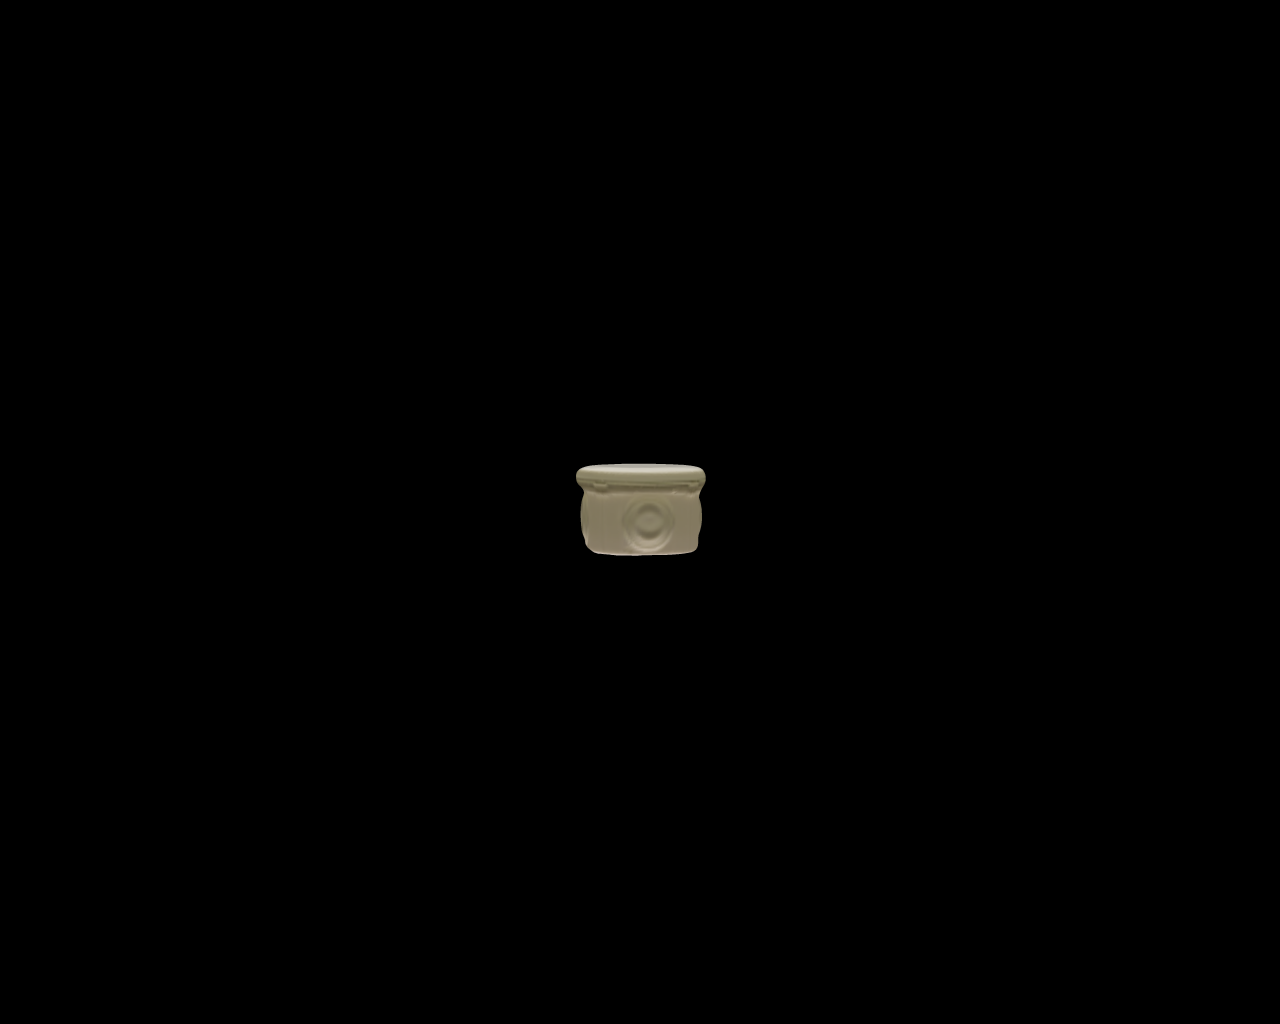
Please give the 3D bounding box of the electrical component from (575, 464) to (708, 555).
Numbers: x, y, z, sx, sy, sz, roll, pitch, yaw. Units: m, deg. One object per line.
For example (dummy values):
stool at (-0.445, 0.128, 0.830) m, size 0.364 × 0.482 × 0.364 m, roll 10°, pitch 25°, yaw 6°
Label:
electrical component at (0.001, -0.003, 0.650) m, size 0.080 × 0.051 × 0.080 m, roll 0°, pitch 5°, yaw 0°
